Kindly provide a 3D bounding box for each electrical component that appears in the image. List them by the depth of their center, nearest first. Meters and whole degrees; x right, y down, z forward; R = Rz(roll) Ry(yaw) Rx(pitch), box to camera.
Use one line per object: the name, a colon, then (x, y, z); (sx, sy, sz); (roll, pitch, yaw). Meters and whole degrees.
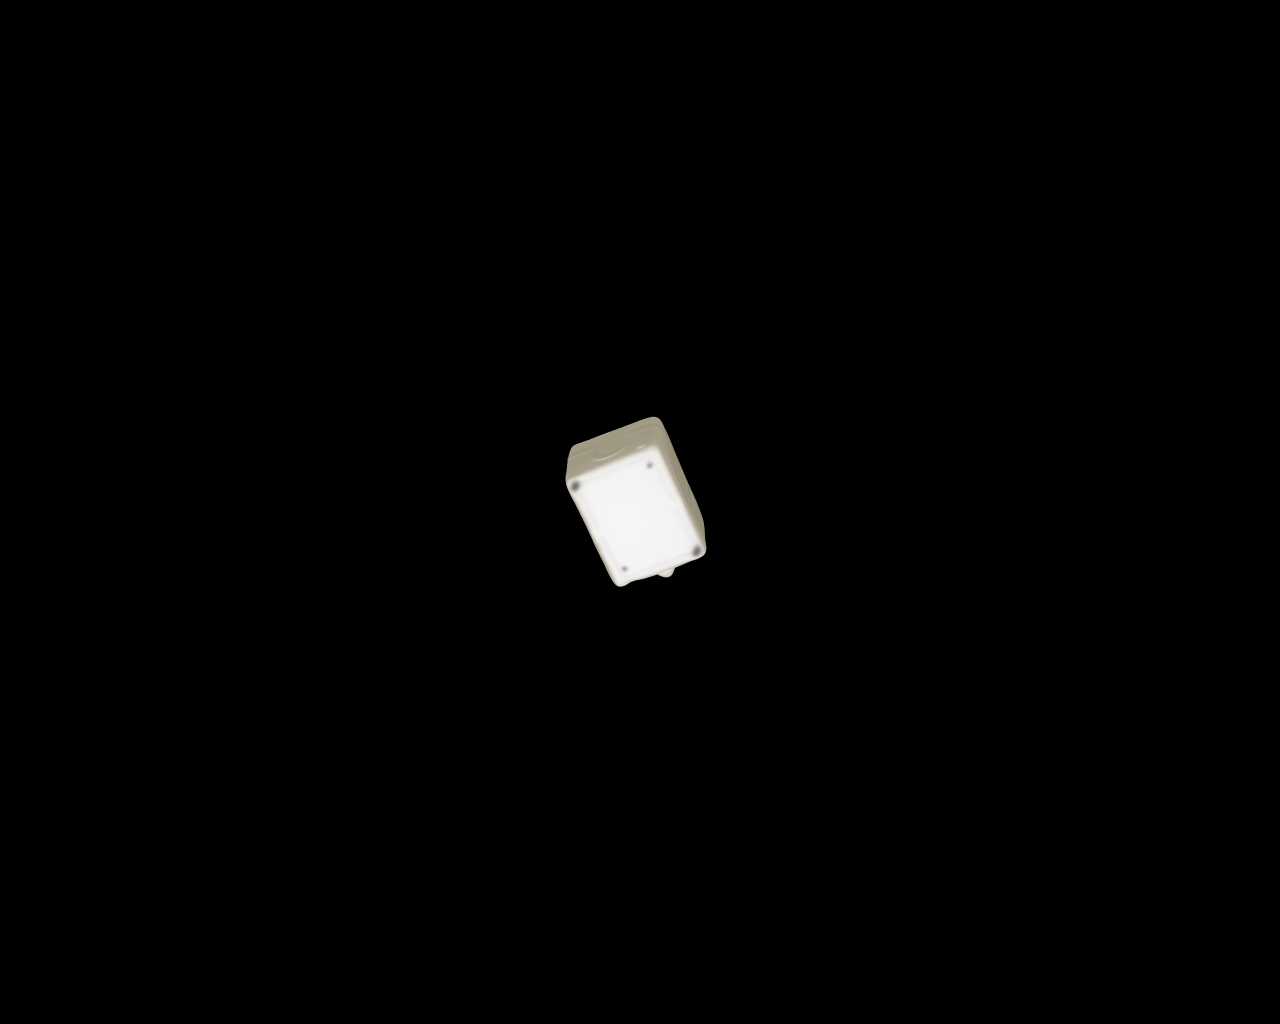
electrical component: (0.001, -0.003, 0.650); (0.062, 0.096, 0.061); (-20, 24, 9)
